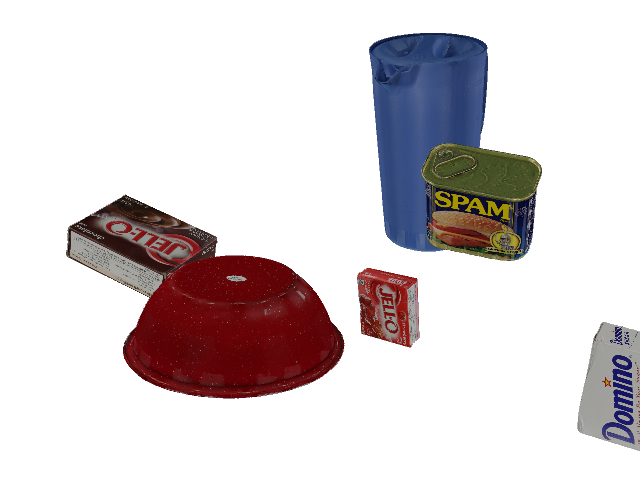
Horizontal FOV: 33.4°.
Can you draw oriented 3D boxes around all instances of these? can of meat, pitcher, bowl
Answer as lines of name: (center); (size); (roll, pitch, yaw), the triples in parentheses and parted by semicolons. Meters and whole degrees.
can of meat: (0.144, -0.032, 0.961); (0.102, 0.084, 0.057); (12, 48, 18)
pitcher: (0.134, -0.119, 1.258); (0.149, 0.243, 0.145); (-4, 25, -2)
bowl: (-0.062, 0.052, 0.773); (0.162, 0.055, 0.162); (1, 21, -1)

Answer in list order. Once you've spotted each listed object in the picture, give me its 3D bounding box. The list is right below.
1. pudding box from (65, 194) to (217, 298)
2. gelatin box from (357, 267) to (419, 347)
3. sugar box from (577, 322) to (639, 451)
pudding box: (-0.169, 0.006, 1.010); (0.114, 0.039, 0.089); (22, 30, 19)
gelatin box: (0.086, 0.084, 1.345); (0.073, 0.089, 0.030); (13, 31, 33)
sugar box: (0.304, 0.136, 0.866); (0.176, 0.093, 0.048); (13, 25, 20)
